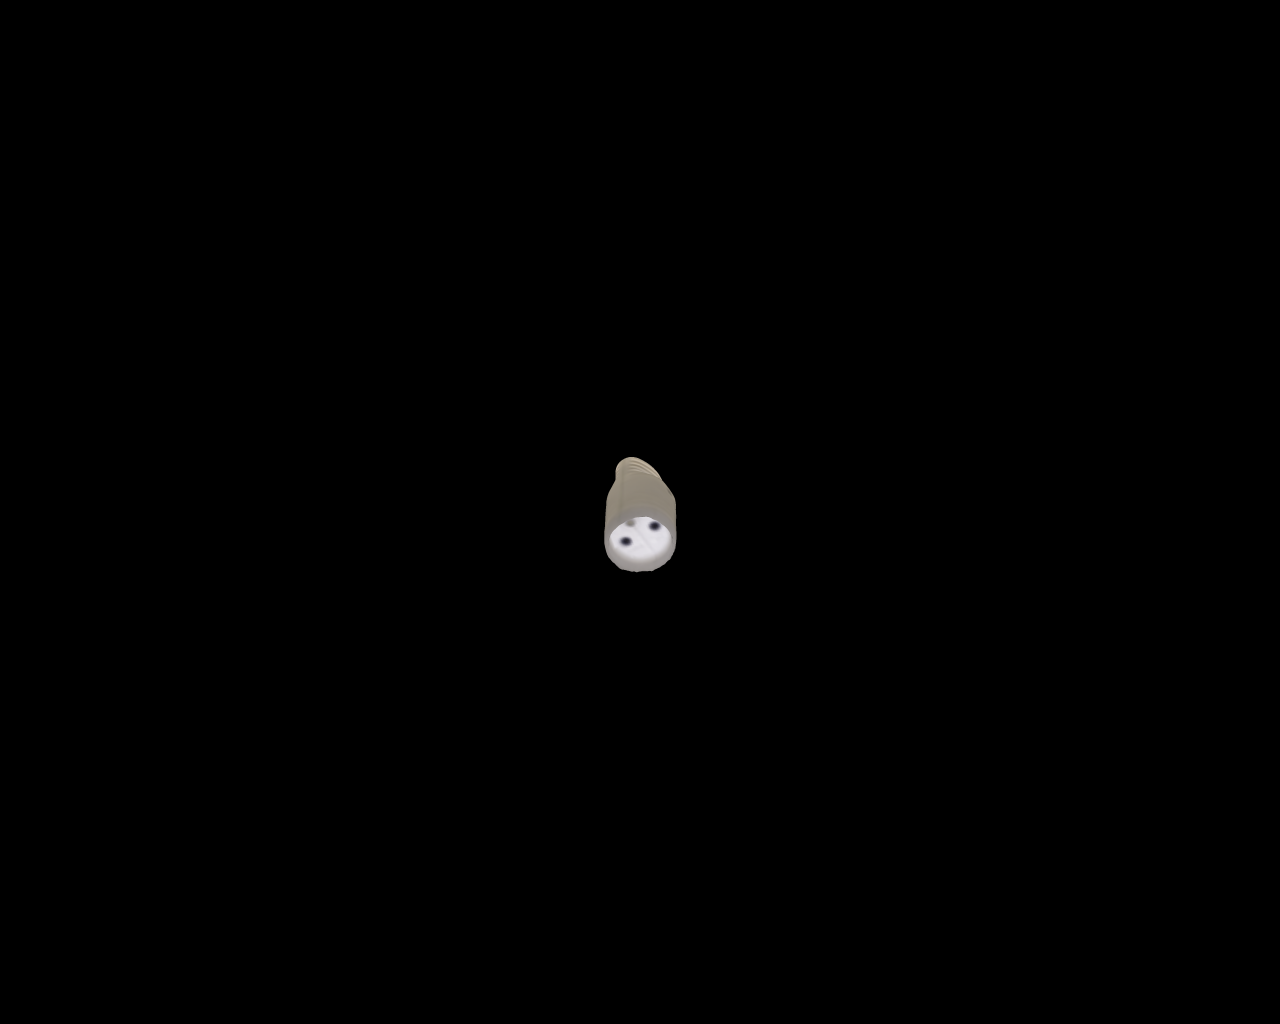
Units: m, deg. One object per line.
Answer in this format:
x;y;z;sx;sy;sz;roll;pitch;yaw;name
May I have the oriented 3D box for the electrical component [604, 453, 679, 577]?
0.001;-0.003;0.650;0.043;0.043;0.081;0;34;0;electrical component
